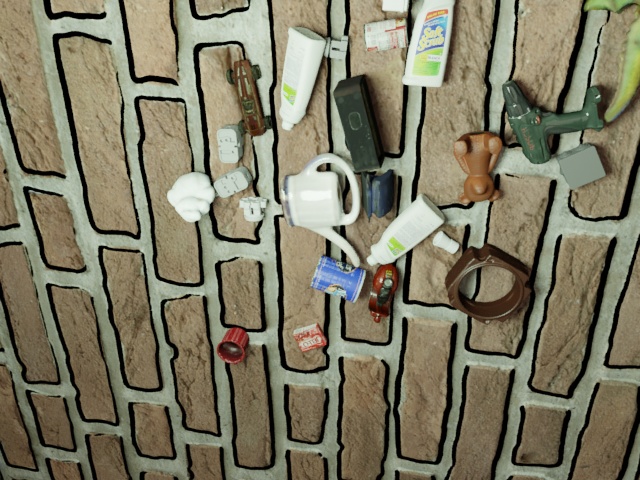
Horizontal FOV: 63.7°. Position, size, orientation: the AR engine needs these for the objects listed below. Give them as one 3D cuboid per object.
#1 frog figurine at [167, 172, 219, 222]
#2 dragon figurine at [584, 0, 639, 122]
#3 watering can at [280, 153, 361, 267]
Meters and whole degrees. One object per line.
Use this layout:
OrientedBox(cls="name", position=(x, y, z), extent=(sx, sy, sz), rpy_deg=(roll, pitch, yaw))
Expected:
OrientedBox(cls="frog figurine", position=(-0.364, -0.119, 1.445), extent=(0.137, 0.162, 0.120), rpy_deg=(4, 115, 7))
OrientedBox(cls="dragon figurine", position=(0.711, -0.494, 1.156), extent=(0.244, 0.123, 0.404), rpy_deg=(41, 113, 9))
OrientedBox(cls="watering can", position=(0.004, -0.072, 1.437), extent=(0.224, 0.106, 0.341), rpy_deg=(-2, 114, 11))
